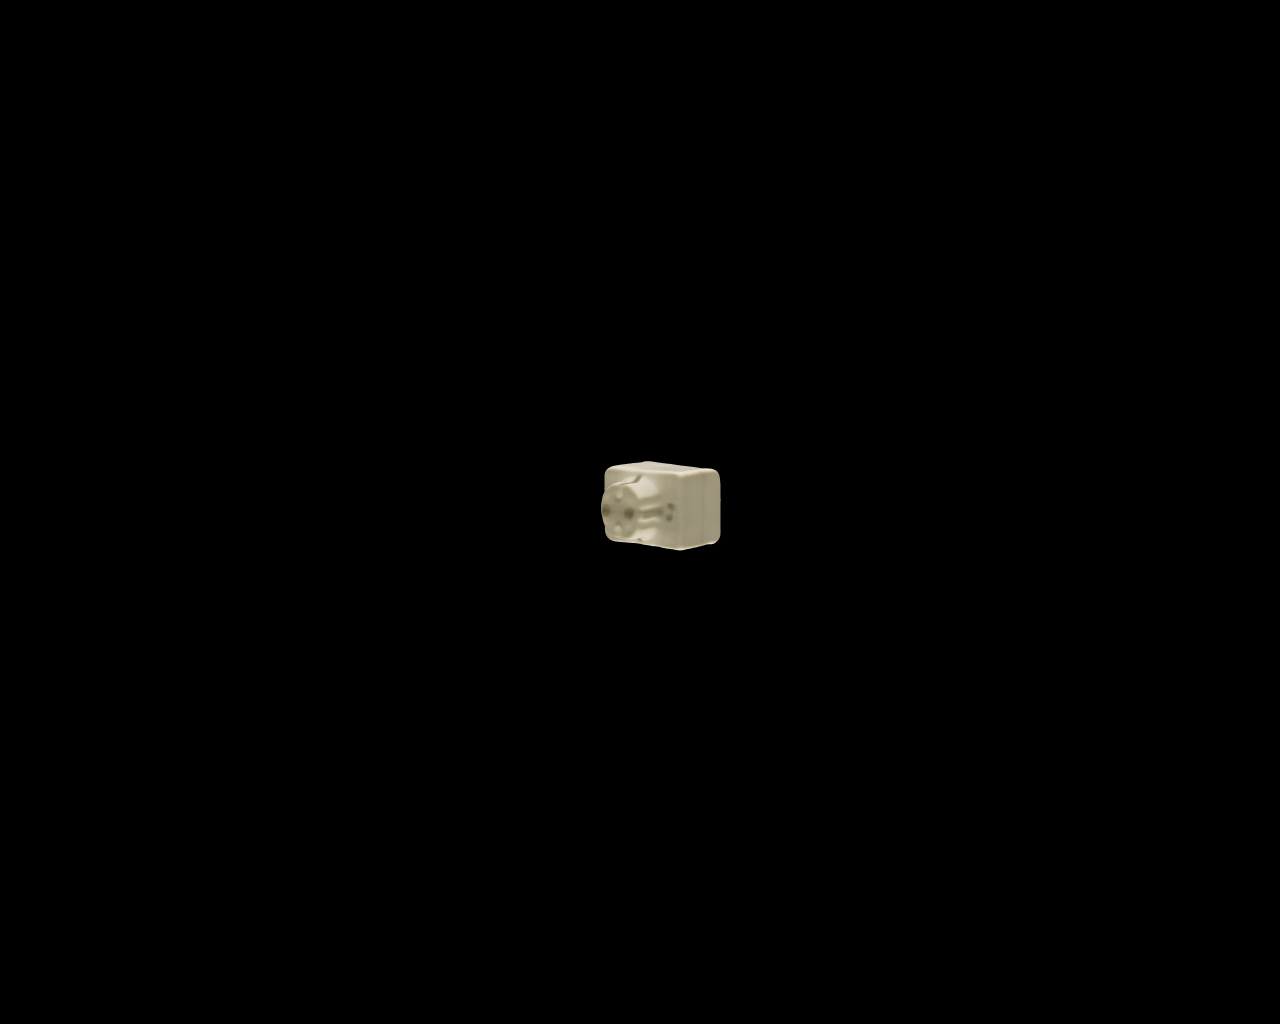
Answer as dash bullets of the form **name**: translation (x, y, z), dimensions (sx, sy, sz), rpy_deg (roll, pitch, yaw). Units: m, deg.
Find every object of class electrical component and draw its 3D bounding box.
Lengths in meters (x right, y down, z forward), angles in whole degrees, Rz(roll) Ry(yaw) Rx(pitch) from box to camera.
- **electrical component**: translation (0.001, -0.003, 0.650), dimensions (0.066, 0.047, 0.077), rpy_deg (8, 12, 43)
